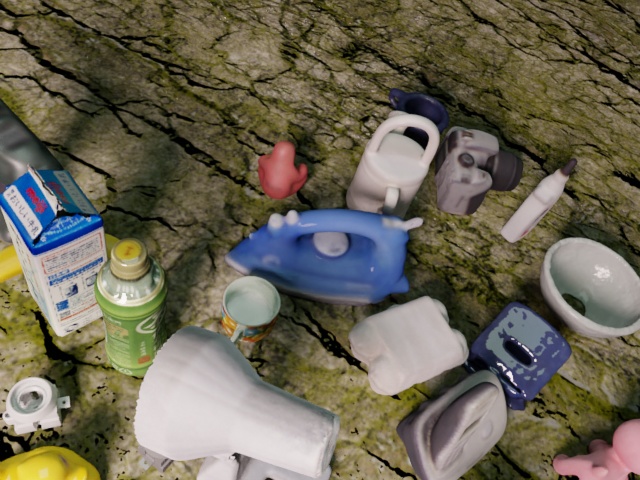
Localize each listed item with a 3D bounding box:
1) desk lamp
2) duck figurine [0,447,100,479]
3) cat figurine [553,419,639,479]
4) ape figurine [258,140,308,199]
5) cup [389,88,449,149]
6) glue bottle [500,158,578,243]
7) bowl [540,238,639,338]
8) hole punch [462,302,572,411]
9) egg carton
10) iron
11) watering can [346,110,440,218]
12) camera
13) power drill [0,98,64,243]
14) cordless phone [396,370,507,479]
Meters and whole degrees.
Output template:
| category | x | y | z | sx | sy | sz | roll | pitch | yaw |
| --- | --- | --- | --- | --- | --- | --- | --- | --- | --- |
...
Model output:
| category | x | y | z | sx | sy | sz | roll | pitch | yaw |
| --- | --- | --- | --- | --- | --- | --- | --- | --- | --- |
| desk lamp | -0.071 | 0.194 | 0.565 | 0.203 | 0.213 | 0.118 | 26 | 53 | 3 |
| duck figurine | -0.272 | 0.234 | 0.560 | 0.104 | 0.086 | 0.077 | 10 | 53 | -9 |
| cat figurine | 0.371 | 0.266 | 0.702 | 0.128 | 0.117 | 0.067 | -14 | 60 | -24 |
| ape figurine | -0.056 | -0.113 | 0.865 | 0.077 | 0.092 | 0.076 | 27 | 53 | 4 |
| cup | 0.153 | -0.197 | 0.984 | 0.117 | 0.095 | 0.092 | 43 | 56 | 16 |
| glue bottle | 0.350 | -0.067 | 0.898 | 0.037 | 0.173 | 0.078 | 44 | 56 | 17 |
| bowl | 0.400 | 0.083 | 0.868 | 0.167 | 0.074 | 0.167 | 8 | 54 | -11 |
| hole punch | 0.263 | 0.155 | 0.767 | 0.108 | 0.091 | 0.101 | 42 | 55 | 15 |
| egg carton | 0.116 | 0.137 | 0.751 | 0.151 | 0.069 | 0.107 | -17 | 62 | -26 |
| iron | 0.007 | 0.003 | 0.770 | 0.259 | 0.141 | 0.118 | 5 | 54 | -13 |
| watering can | 0.109 | -0.119 | 0.853 | 0.101 | 0.194 | 0.172 | -4 | 57 | -19 |
| camera | 0.271 | -0.119 | 0.959 | 0.137 | 0.101 | 0.143 | 12 | 53 | -7 |
| power drill | -0.395 | -0.100 | 0.686 | 0.229 | 0.208 | 0.076 | 36 | 54 | 11 |
| cordless phone | 0.177 | 0.197 | 0.653 | 0.148 | 0.185 | 0.094 | -29 | 67 | -31 |
